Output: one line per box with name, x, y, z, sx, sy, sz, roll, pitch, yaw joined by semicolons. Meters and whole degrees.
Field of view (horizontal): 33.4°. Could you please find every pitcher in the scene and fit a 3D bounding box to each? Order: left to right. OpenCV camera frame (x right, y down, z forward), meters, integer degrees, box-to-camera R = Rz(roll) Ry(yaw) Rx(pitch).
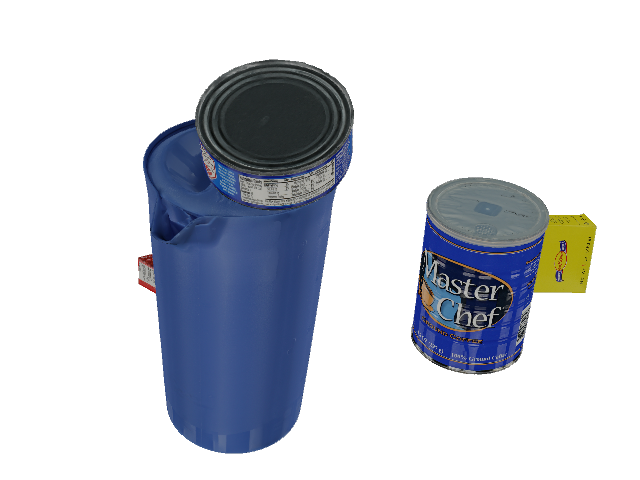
pitcher;-0.055;0.034;0.796;0.149;0.243;0.145;-3;37;-11

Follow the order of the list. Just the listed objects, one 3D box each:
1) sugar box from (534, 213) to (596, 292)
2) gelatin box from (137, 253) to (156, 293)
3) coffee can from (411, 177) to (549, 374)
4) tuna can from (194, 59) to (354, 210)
sugar box;0.239;0.016;1.299;0.176;0.093;0.048;-1;22;-10
gelatin box;-0.111;0.029;0.978;0.089;0.030;0.073;-15;26;-38
coffee can;0.137;0.030;0.931;0.103;0.140;0.103;2;33;-2
tuna can;-0.024;-0.058;0.586;0.086;0.086;0.034;0;-38;1
